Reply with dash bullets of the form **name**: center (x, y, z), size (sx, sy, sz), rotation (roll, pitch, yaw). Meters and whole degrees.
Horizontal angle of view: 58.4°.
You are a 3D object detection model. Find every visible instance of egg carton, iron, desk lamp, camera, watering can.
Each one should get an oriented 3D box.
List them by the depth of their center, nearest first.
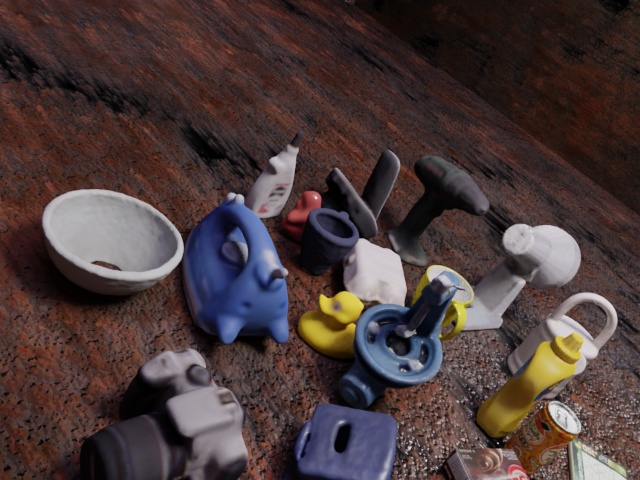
- **camera**: center (-0.151, 0.177, 0.541), size (0.137, 0.100, 0.143), rotation (-4, 44, -45)
- **iron**: center (-0.113, 0.016, 0.776), size (0.119, 0.141, 0.257), rotation (6, 38, -36)
- **watering can**: center (0.414, 0.174, 0.958), size (0.101, 0.194, 0.173), rotation (24, 30, -12)
- **egg carton**: center (0.086, 0.062, 0.959), size (0.107, 0.069, 0.150), rotation (22, 31, -15)
- **desk lamp**: center (0.352, 0.061, 1.053), size (0.204, 0.213, 0.117), rotation (2, 40, -40)

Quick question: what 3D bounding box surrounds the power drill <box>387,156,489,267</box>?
- **power drill**: center (0.222, -0.055, 1.116), size (0.076, 0.208, 0.229), rotation (14, 33, -26)

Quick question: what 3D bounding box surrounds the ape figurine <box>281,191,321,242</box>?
- **ape figurine**: center (-0.026, -0.047, 0.999), size (0.078, 0.092, 0.076), rotation (-8, 47, -48)

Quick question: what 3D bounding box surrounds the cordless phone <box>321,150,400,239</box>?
- **cordless phone**: center (0.083, -0.108, 1.095), size (0.094, 0.185, 0.147), rotation (2, 40, -40)

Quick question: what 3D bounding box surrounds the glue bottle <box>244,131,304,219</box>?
- **glue bottle**: center (-0.070, -0.113, 0.977), size (0.037, 0.173, 0.078), rotation (45, 33, 24)

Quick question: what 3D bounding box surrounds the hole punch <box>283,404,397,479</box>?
- **hole punch**: center (0.023, 0.232, 0.623), size (0.101, 0.091, 0.109), rotation (29, 30, -3)

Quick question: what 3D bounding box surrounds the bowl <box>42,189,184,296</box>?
- **bowl**: center (-0.262, 0.015, 0.712), size (0.168, 0.074, 0.167), rotation (23, 31, -14)

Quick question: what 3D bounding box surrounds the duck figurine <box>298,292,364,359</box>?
- **duck figurine**: center (0.031, 0.114, 0.814), size (0.105, 0.086, 0.077), rotation (25, 30, -10)

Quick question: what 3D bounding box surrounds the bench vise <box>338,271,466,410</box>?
- **bench vise**: center (0.122, 0.107, 0.771), size (0.121, 0.219, 0.208), rotation (32, 30, 3)

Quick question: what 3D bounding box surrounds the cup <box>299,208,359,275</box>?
- **cup**: center (0.009, 0.003, 0.952), size (0.091, 0.095, 0.118), rotation (32, 30, 3)
